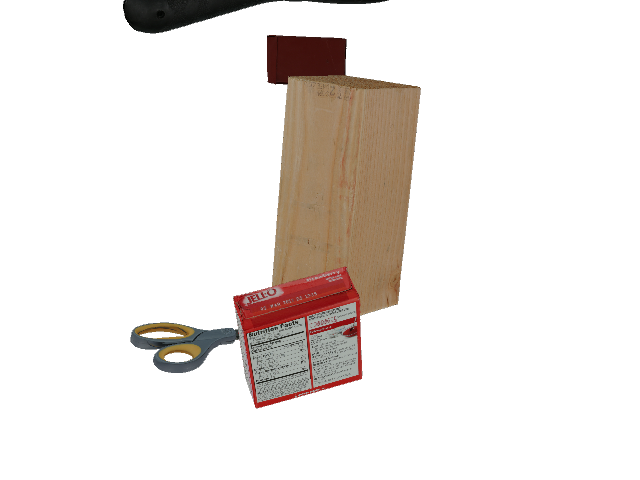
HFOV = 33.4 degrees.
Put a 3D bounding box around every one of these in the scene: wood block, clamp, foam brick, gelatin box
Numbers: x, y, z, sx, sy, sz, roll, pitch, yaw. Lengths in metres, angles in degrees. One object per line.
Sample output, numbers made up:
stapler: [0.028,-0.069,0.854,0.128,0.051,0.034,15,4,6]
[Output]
wood block: [0.022,-0.043,0.979,0.090,0.206,0.090,15,17,36]
clamp: [-0.018,-0.134,0.523,0.171,0.039,0.120,-2,41,2]
foam brick: [-0.015,-0.192,1.143,0.078,0.051,0.053,0,12,-13]
gelatin box: [-0.013,0.061,0.664,0.073,0.030,0.089,-15,-41,-9]

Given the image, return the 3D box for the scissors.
scissors: [-0.108,0.116,1.183,0.201,0.016,0.096,3,26,-17]
